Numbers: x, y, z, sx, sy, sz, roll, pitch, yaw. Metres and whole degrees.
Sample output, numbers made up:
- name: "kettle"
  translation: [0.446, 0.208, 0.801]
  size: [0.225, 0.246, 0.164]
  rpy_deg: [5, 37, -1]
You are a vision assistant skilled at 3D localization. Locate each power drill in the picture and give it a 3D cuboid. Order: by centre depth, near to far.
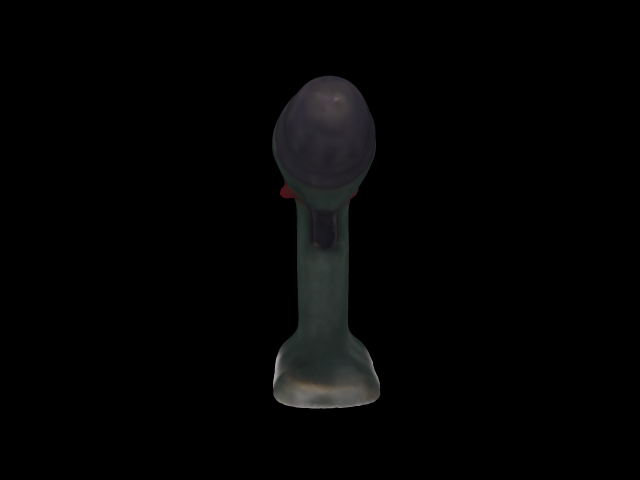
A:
- name: "power drill"
  translation: [0.004, 0.001, 0.400]
  size: [0.075, 0.208, 0.229]
  rpy_deg: [-1, 11, -3]
